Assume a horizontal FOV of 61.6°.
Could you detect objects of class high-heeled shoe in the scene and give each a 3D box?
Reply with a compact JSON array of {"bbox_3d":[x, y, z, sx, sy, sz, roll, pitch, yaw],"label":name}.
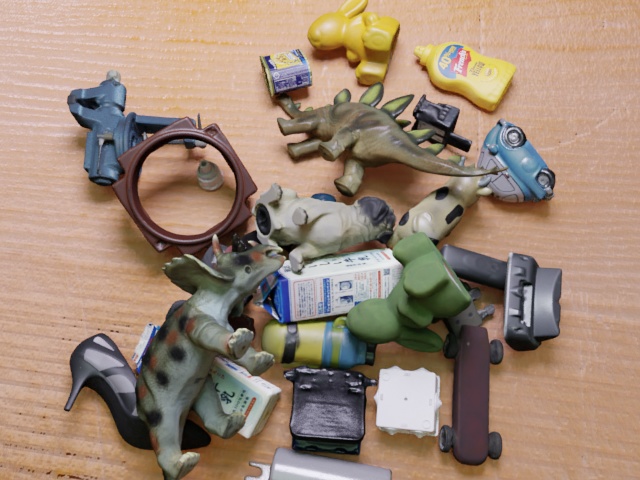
[{"bbox_3d":[-0.278,0.235,0.845,0.249,0.086,0.145,21,38,-8],"label":"high-heeled shoe"}]

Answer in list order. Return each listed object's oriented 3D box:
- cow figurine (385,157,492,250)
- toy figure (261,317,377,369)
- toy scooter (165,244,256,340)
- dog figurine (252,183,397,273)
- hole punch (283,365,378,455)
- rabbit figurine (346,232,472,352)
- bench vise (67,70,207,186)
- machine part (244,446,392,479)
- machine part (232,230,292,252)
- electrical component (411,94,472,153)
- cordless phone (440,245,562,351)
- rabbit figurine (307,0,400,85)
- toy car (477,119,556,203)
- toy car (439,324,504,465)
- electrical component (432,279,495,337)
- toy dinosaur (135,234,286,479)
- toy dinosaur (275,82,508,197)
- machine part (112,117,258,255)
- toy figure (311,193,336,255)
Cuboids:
[{"bbox_3d":[0.203,-0.054,0.885,0.085,0.127,0.195,43,59,14],"label":"cow figurine"},{"bbox_3d":[-0.001,0.157,0.834,0.180,0.089,0.082,6,63,8],"label":"toy figure"},{"bbox_3d":[-0.149,0.094,0.865,0.135,0.075,0.184,25,51,0],"label":"toy scooter"},{"bbox_3d":[0.006,-0.036,0.864,0.190,0.121,0.173,-13,41,-36],"label":"dog figurine"},{"bbox_3d":[0.013,0.257,0.803,0.142,0.092,0.116,3,49,5],"label":"hole punch"},{"bbox_3d":[0.123,0.093,0.789,0.170,0.159,0.121,-34,39,15],"label":"rabbit figurine"},{"bbox_3d":[-0.328,-0.203,0.981,0.241,0.128,0.223,1,64,-5],"label":"bench vise"},{"bbox_3d":[0.014,0.348,0.762,0.243,0.079,0.079,8,69,7],"label":"machine part"},{"bbox_3d":[-0.093,-0.004,0.905,0.084,0.039,0.139,44,40,12],"label":"machine part"},{"bbox_3d":[0.226,-0.207,0.978,0.119,0.074,0.048,26,72,17],"label":"electrical component"},{"bbox_3d":[0.268,0.083,0.827,0.184,0.088,0.146,16,68,-7],"label":"cordless phone"},{"bbox_3d":[0.065,-0.404,1.044,0.173,0.121,0.162,11,64,9],"label":"rabbit figurine"},{"bbox_3d":[0.328,-0.121,0.932,0.103,0.109,0.161,-34,81,13],"label":"toy car"},{"bbox_3d":[0.227,0.231,0.811,0.089,0.053,0.202,6,72,-1],"label":"toy car"},{"bbox_3d":[0.221,0.110,0.868,0.102,0.045,0.078,-34,98,-8],"label":"electrical component"},{"bbox_3d":[-0.184,0.175,0.738,0.192,0.131,0.404,32,94,33],"label":"toy dinosaur"},{"bbox_3d":[0.083,-0.178,0.922,0.198,0.104,0.472,-41,53,-15],"label":"toy dinosaur"},{"bbox_3d":[-0.222,-0.087,0.898,0.201,0.087,0.201,-33,103,-6],"label":"machine part"},{"bbox_3d":[-0.001,-0.003,0.916,0.058,0.064,0.154,19,70,-33],"label":"toy figure"}]
